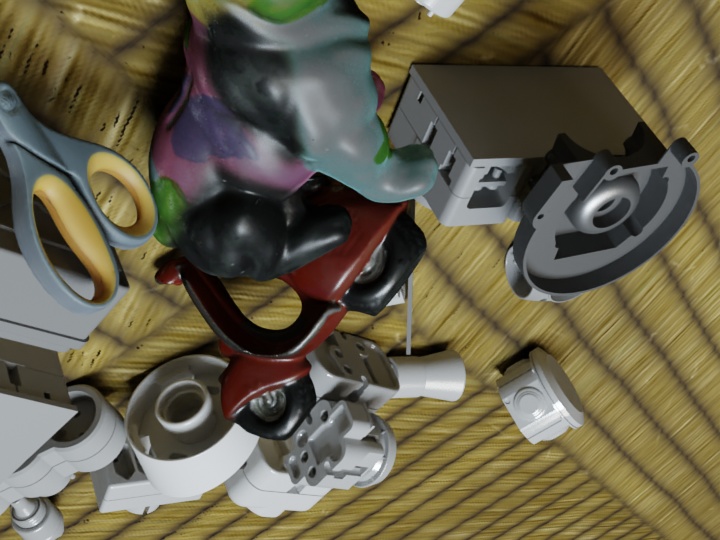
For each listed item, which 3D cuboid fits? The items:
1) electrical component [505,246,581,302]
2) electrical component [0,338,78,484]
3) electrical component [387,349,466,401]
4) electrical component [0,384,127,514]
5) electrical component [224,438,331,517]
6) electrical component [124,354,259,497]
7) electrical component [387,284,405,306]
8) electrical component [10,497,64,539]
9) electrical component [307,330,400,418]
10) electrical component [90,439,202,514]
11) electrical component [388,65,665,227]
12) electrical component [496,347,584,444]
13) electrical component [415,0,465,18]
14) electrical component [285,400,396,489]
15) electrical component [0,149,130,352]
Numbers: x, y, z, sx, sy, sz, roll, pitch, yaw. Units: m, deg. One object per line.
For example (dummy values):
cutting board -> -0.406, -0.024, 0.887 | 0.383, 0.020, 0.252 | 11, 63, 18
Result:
electrical component -> 0.163, -0.015, 0.841 | 0.077, 0.044, 0.079 | -10, 145, -22
electrical component -> -0.286, 0.075, 0.657 | 0.105, 0.060, 0.186 | -41, 142, 19
electrical component -> 0.051, 0.090, 0.908 | 0.065, 0.044, 0.044 | 1, 137, -25
electrical component -> -0.233, 0.140, 0.778 | 0.138, 0.052, 0.073 | -25, 144, -1
electrical component -> -0.070, 0.172, 0.921 | 0.095, 0.053, 0.059 | 17, 126, -45
electrical component -> -0.120, 0.112, 0.780 | 0.099, 0.099, 0.064 | -24, 138, -4
electrical component -> 0.000, 0.000, 0.747 | 0.055, 0.066, 0.048 | -11, 129, 12
electrical component -> -0.258, 0.191, 0.843 | 0.035, 0.035, 0.061 | -23, 141, -5
electrical component -> -0.024, 0.087, 0.844 | 0.095, 0.053, 0.059 | 19, 124, -45
electrical component -> -0.172, 0.169, 0.858 | 0.083, 0.047, 0.075 | -2, 138, -30
electrical component -> 0.104, -0.078, 0.687 | 0.150, 0.089, 0.061 | -5, 139, -28
electrical component -> 0.165, 0.115, 0.979 | 0.051, 0.080, 0.080 | -33, 144, 17
electrical component -> 0.054, -0.172, 0.579 | 0.040, 0.040, 0.078 | 17, 126, -44
electrical component -> -0.010, 0.134, 0.813 | 0.057, 0.058, 0.078 | 16, 126, -40
electrical component -> -0.188, -0.022, 0.556 | 0.056, 0.108, 0.109 | -45, 141, 19
